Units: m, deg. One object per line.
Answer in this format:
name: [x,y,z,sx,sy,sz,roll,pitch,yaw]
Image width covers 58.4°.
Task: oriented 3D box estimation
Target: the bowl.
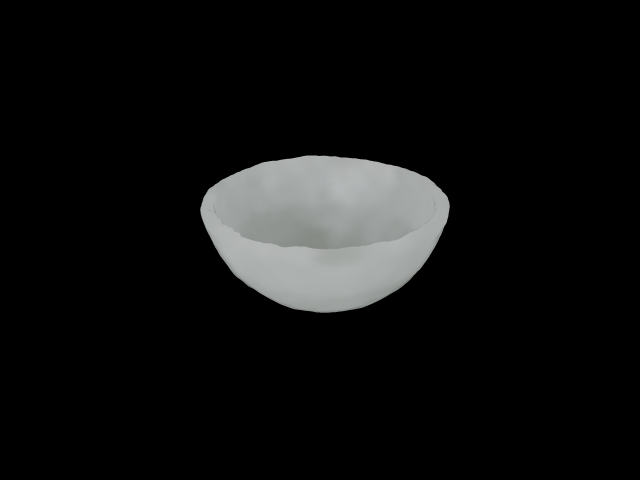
bowl: [0.004,0.001,0.400,0.167,0.075,0.167,0,27,0]
